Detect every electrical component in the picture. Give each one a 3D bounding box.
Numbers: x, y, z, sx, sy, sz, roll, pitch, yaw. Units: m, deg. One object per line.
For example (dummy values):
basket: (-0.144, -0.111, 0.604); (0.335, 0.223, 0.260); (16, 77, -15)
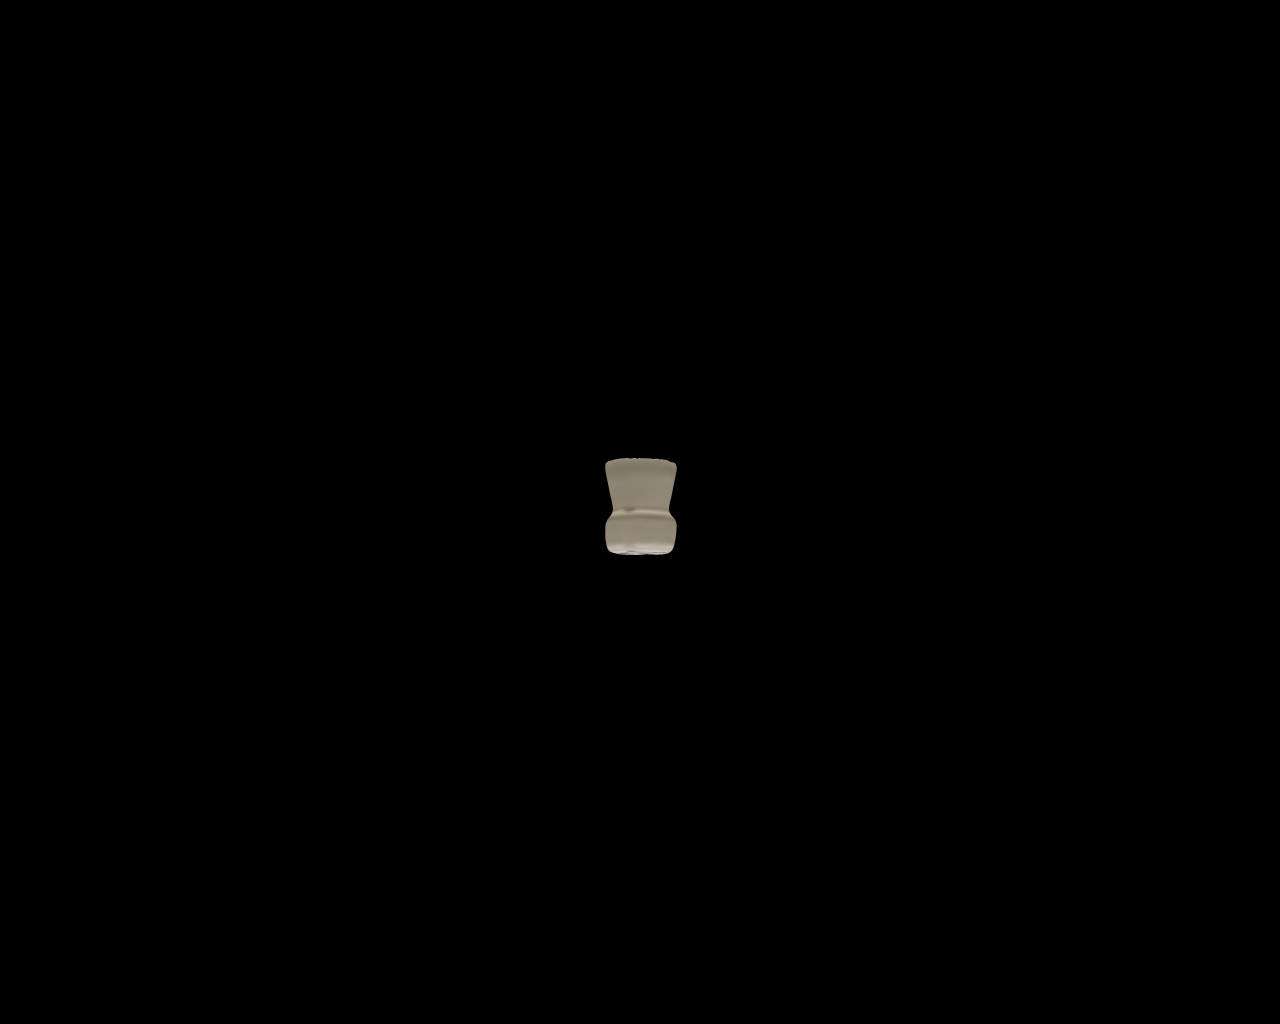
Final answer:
electrical component: (0.001, -0.003, 0.650); (0.045, 0.055, 0.045); (0, -7, 0)
